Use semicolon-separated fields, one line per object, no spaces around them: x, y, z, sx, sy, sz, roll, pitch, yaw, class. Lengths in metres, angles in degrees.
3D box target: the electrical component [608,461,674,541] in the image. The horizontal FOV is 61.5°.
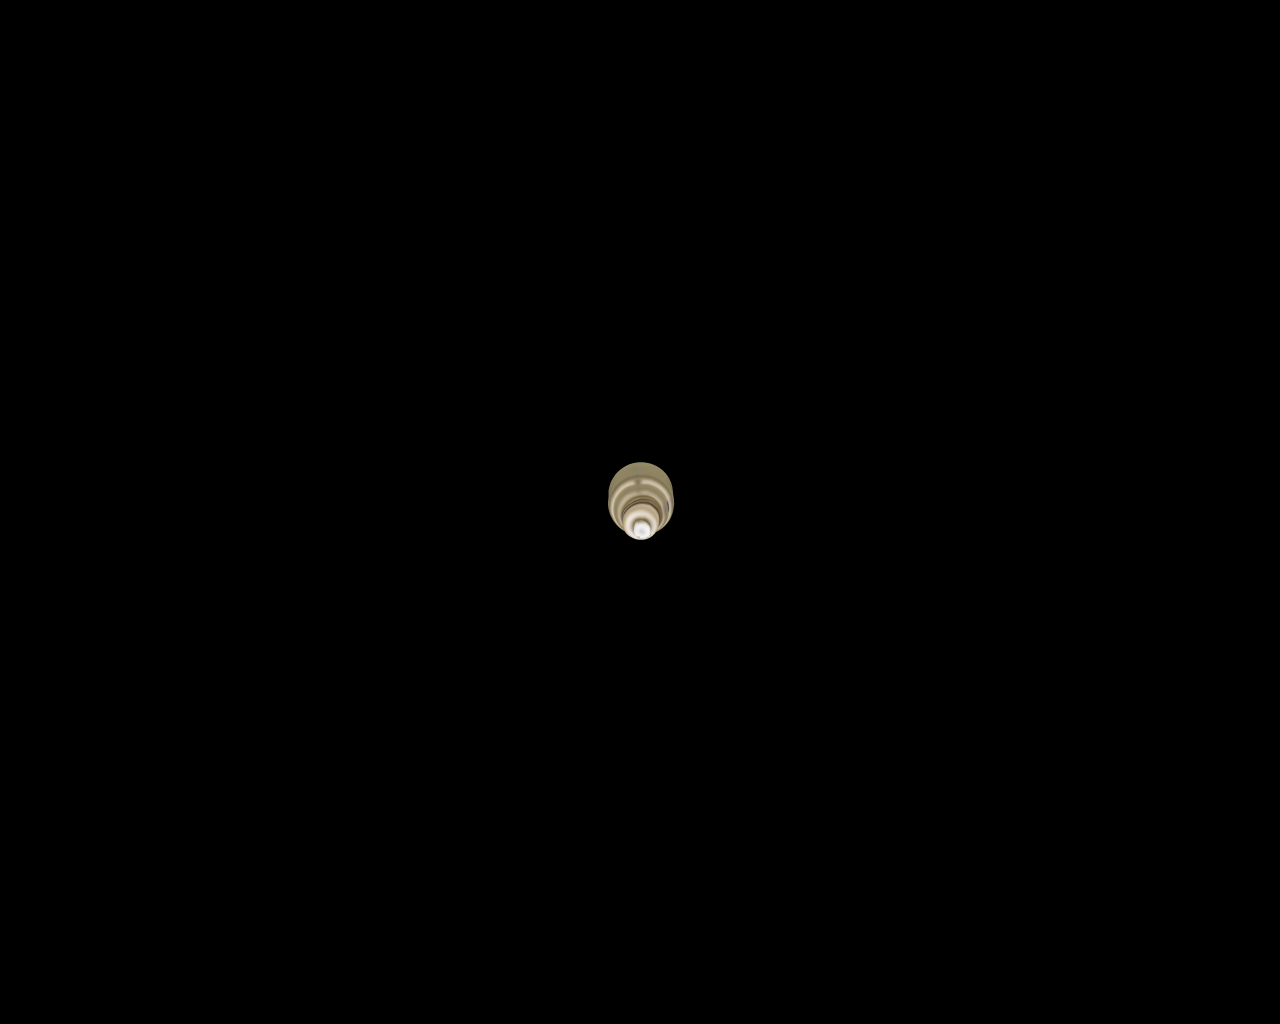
0.001;-0.003;0.650;0.040;0.040;0.078;0;21;0;electrical component
